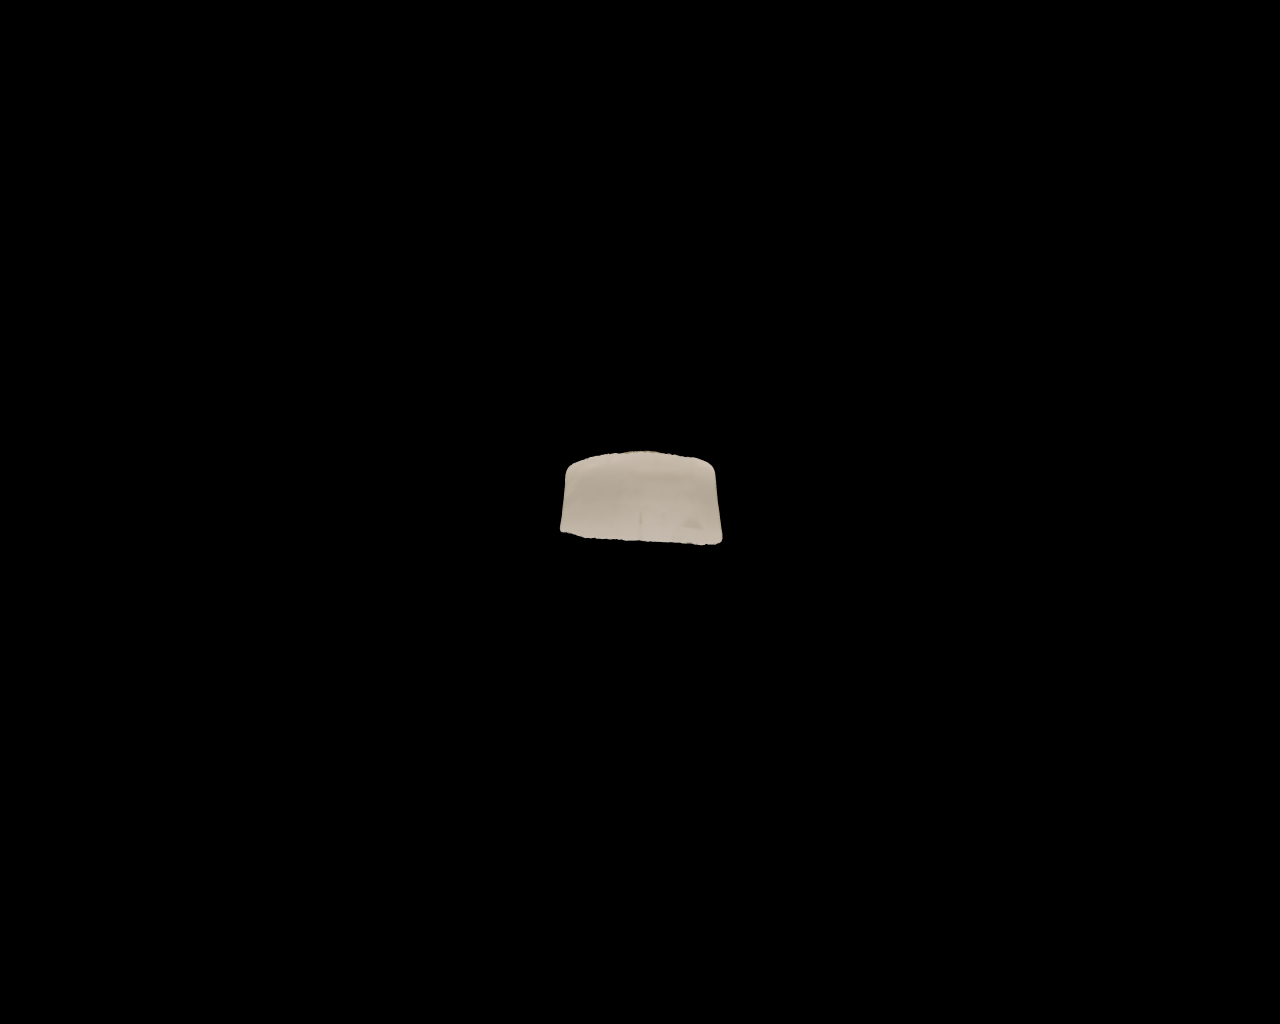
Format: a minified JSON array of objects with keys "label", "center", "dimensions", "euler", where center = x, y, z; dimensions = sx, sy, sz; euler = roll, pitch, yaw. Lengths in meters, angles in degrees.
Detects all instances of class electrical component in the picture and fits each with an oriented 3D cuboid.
[{"label":"electrical component","center":[0.001,-0.003,0.650],"dimensions":[0.099,0.064,0.099],"euler":[0,-11,0]}]
